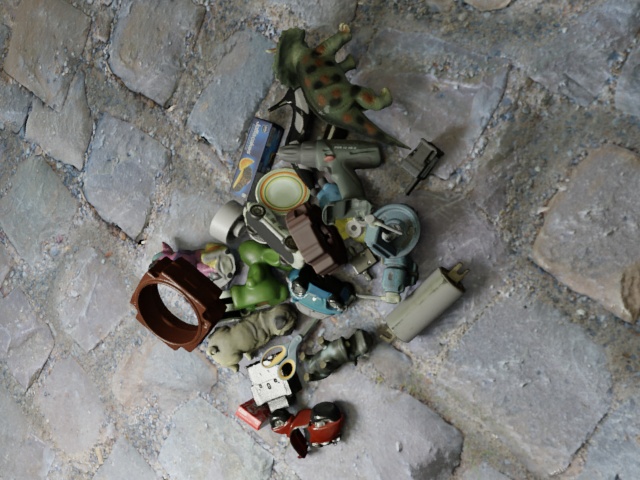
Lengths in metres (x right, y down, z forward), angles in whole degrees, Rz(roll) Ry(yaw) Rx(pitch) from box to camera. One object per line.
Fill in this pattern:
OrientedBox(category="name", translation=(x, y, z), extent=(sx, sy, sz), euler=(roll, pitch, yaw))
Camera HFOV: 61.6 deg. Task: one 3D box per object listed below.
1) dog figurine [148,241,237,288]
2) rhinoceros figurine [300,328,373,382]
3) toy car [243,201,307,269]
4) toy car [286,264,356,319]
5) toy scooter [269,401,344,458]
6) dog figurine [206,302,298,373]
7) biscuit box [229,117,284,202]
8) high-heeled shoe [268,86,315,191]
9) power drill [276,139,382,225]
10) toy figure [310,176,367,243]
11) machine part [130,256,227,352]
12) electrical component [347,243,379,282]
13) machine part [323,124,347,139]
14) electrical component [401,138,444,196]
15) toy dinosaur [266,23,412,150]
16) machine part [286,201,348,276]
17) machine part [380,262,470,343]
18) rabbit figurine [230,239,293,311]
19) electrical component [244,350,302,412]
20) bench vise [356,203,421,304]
OrientedBox(category="dog figurine", translation=(-0.340, 0.058, 1.405), extent=(0.219, 0.191, 0.108), euler=(25, 137, 49))
OrientedBox(category="rhinoceros figurine", translation=(0.039, 0.264, 1.221), extent=(0.190, 0.112, 0.073), euler=(-41, 45, 34))
OrientedBox(category="toy car", translation=(-0.104, -0.012, 1.242), extent=(0.202, 0.056, 0.073), euler=(42, 144, 19))
OrientedBox(category="toy car", translation=(-0.004, 0.129, 1.251), extent=(0.162, 0.109, 0.102), euler=(27, 125, 12))
OrientedBox(category="toy scooter", translation=(-0.023, 0.455, 1.269), extent=(0.184, 0.075, 0.135), euler=(-11, 105, 16))
OrientedBox(category="dog figurine", translation=(-0.161, 0.219, 1.286), extent=(0.190, 0.172, 0.121), euler=(-36, 87, 29))
OrientedBox(category="biscuit box", translation=(-0.158, -0.198, 1.335), extent=(0.063, 0.059, 0.202), euler=(25, 101, 25))
OrientedBox(category="high-heeled shoe", translation=(-0.022, -0.254, 1.279), extent=(0.145, 0.086, 0.248), euler=(-26, 96, -5))
OrientedBox(category="power drill", translation=(0.027, -0.134, 1.171), extent=(0.232, 0.085, 0.207), euler=(-6, 51, -4))
OrientedBox(category="toy figure", translation=(0.061, -0.070, 1.221), extent=(0.180, 0.089, 0.082), euler=(44, 122, 28))
OrientedBox(category="machine part", translation=(-0.340, 0.155, 1.280), extent=(0.201, 0.087, 0.201), euler=(40, 127, 0))
OrientedBox(category="electrical component", translation=(0.103, 0.046, 1.232), extent=(0.063, 0.021, 0.094), euler=(-36, 75, 21))
OrientedBox(category="machine part", translation=(0.035, -0.260, 1.254), extent=(0.084, 0.039, 0.138), euler=(20, 97, 16))
OrientedBox(category="electrical component", translation=(0.208, -0.155, 1.151), extent=(0.048, 0.075, 0.119), euler=(44, 111, 18))
OrientedBox(category="toy dinosaur", translation=(0.024, -0.328, 1.170), extent=(0.192, 0.131, 0.405), euler=(-27, 68, -7))
OrientedBox(category="machine part", translation=(-0.002, -0.004, 1.204), extent=(0.056, 0.179, 0.179), euler=(-31, 78, 18))
OrientedBox(category="machine part", translation=(0.223, 0.139, 1.145), extent=(0.243, 0.079, 0.079), euler=(-48, 72, 18))
OrientedBox(category="rabbit figurine", translation=(-0.146, 0.073, 1.304), extent=(0.159, 0.121, 0.170), euler=(-19, 73, 20))
OrientedBox(category="electrical component", translation=(-0.112, 0.351, 1.322), extent=(0.115, 0.058, 0.134), euler=(-29, 78, 25))
OrientedBox(category="bench vise", translation=(0.139, 0.015, 1.106), extent=(0.129, 0.240, 0.223), euler=(15, 81, 29))
